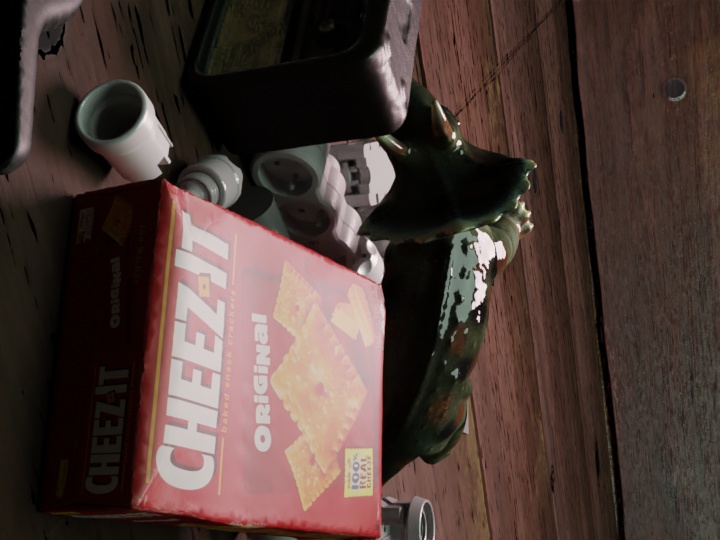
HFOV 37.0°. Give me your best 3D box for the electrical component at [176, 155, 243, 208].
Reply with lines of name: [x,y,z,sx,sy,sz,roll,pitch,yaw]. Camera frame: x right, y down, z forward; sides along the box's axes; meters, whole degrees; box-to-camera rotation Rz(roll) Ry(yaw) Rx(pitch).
electrical component: [-0.097,-0.048,0.655,0.061,0.035,0.035,-47,131,-63]

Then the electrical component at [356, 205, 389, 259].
electrical component: [0.036,-0.039,0.988,0.080,0.080,0.051,-56,133,-62]

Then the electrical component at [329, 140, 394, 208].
electrical component: [-0.008,-0.080,0.898,0.089,0.056,0.050,-31,115,-70]

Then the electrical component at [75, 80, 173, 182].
electrical component: [-0.124,-0.072,0.572,0.046,0.040,0.040,63,28,-63]

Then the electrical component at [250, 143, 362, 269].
electrical component: [-0.036,-0.066,0.814,0.138,0.052,0.073,68,25,-46]

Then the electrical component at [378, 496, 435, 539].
electrical component: [0.033,0.230,0.956,0.078,0.057,0.058,12,75,-71]

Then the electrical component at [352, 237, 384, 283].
electrical component: [0.000,0.000,0.926,0.062,0.043,0.043,58,33,-57]

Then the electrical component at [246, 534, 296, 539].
electrical component: [-0.048,0.115,0.739,0.138,0.052,0.073,-63,145,-57]
